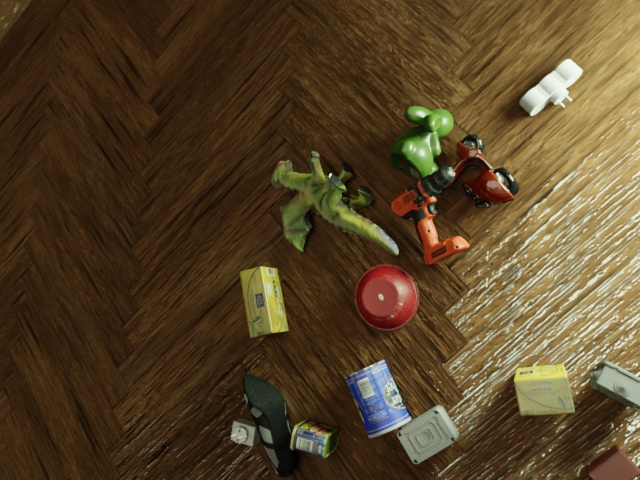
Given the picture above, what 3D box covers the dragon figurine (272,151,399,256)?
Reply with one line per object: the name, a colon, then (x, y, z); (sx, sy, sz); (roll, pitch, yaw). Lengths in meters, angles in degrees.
dragon figurine: (0.004, -0.066, 1.305); (0.122, 0.416, 0.239); (-2, -37, -52)
